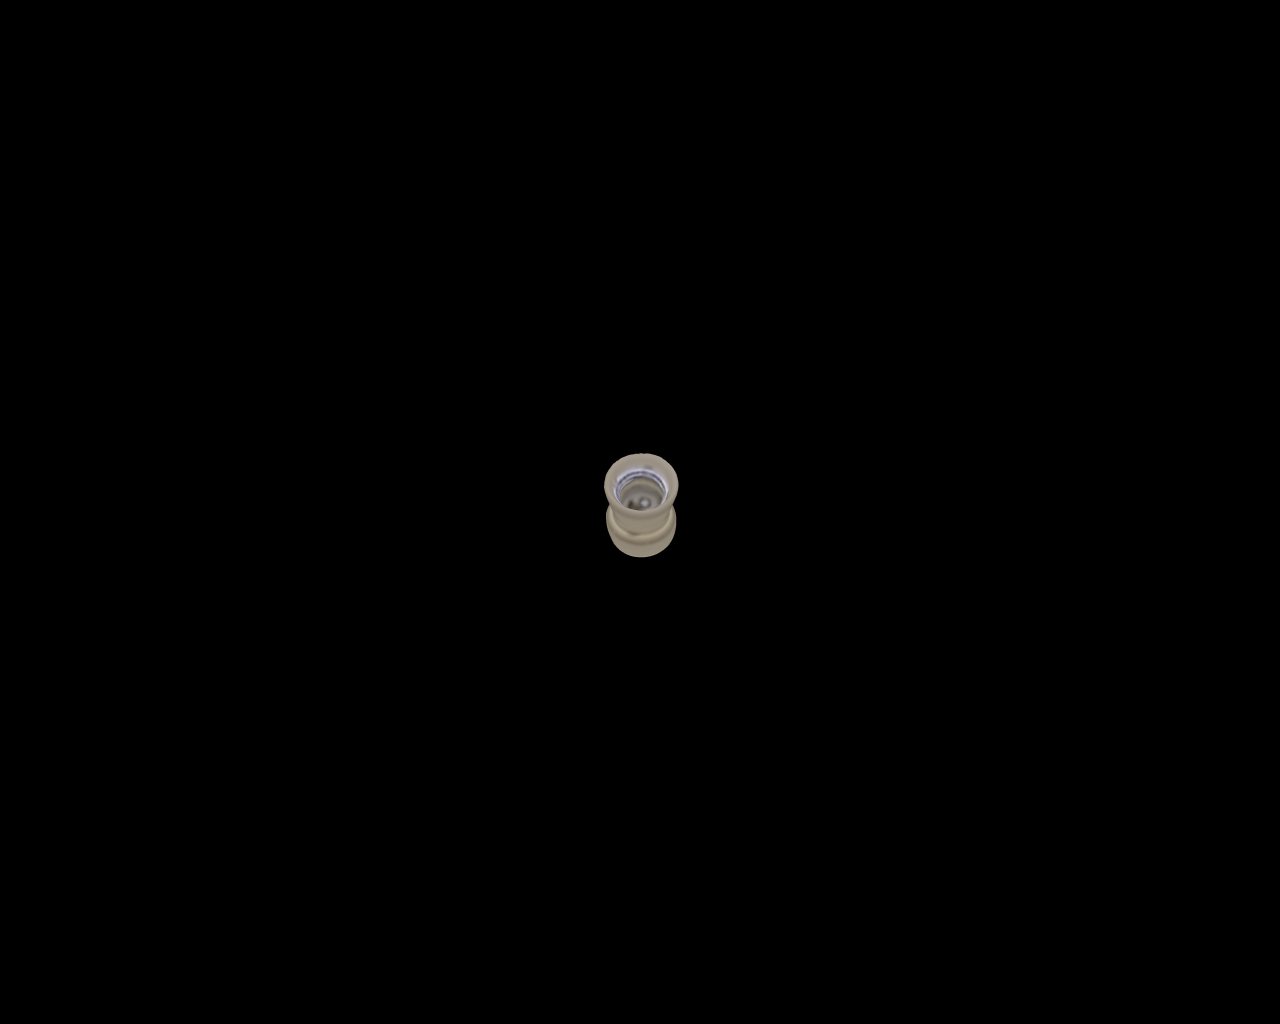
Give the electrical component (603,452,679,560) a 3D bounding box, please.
[{"bbox_3d":[0.001,-0.003,0.650,0.045,0.045,0.055,0,-34,0],"label":"electrical component"}]
